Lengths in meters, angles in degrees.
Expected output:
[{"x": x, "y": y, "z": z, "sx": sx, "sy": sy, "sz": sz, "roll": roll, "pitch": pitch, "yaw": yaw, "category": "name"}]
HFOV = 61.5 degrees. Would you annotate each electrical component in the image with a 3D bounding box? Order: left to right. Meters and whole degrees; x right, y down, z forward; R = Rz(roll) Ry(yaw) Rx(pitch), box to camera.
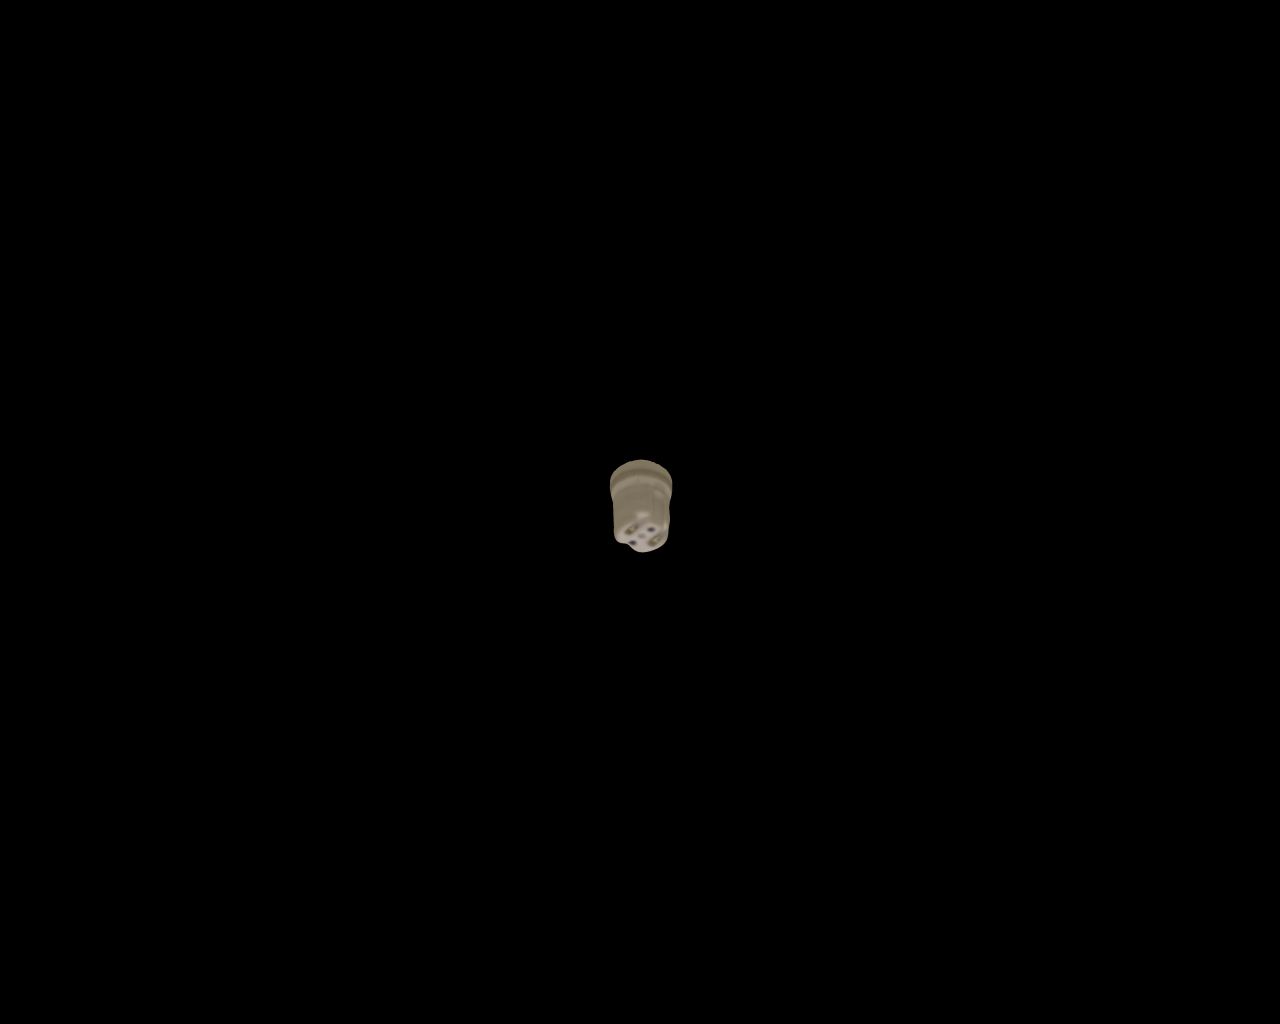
[{"x": 0.001, "y": -0.003, "z": 0.650, "sx": 0.040, "sy": 0.046, "sz": 0.040, "roll": 0, "pitch": -37, "yaw": 0, "category": "electrical component"}]
